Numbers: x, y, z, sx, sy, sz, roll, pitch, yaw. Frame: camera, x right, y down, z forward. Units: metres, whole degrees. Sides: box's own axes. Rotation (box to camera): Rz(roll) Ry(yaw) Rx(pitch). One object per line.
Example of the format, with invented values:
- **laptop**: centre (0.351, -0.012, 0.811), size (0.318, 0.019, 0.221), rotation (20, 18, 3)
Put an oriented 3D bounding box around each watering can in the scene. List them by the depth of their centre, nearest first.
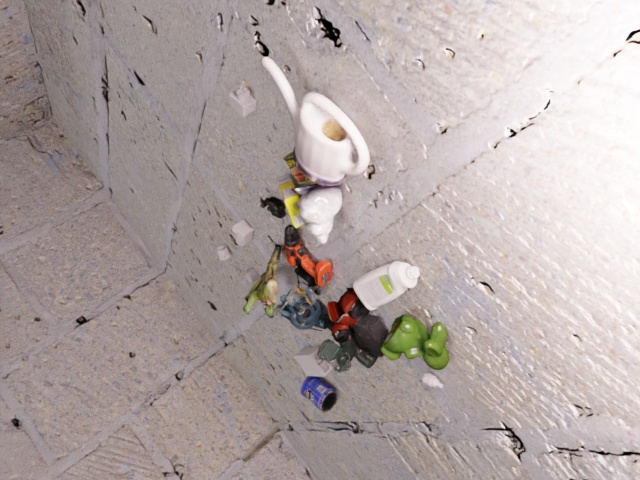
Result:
- **watering can**: centre (-0.020, -0.261, 1.200), size (0.105, 0.351, 0.219), rotation (-36, -20, -26)

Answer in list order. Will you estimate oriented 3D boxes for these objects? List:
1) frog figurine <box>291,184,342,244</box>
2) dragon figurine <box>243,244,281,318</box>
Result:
- **frog figurine**: centre (0.004, -0.067, 1.339), size (0.122, 0.159, 0.138), rotation (-8, 7, 29)
- **dragon figurine**: centre (-0.177, 0.129, 1.844), size (0.122, 0.239, 0.418), rotation (20, 22, -13)
